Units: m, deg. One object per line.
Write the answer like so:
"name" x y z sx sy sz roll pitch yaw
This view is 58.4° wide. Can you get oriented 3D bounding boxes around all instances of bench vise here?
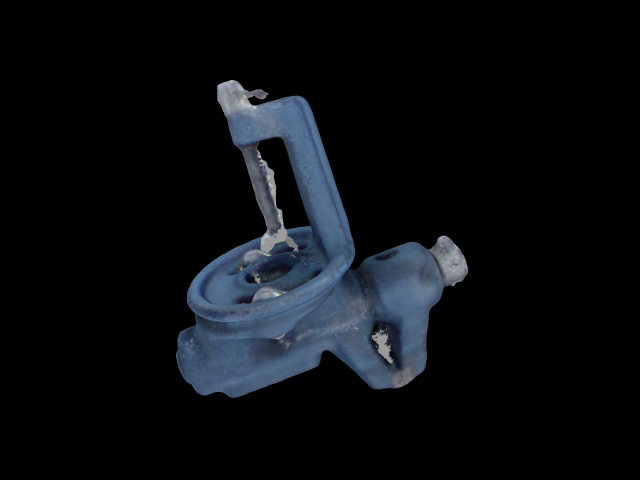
"bench vise" -0.002 -0.002 0.410 0.208 0.220 0.121 -11 22 -28
